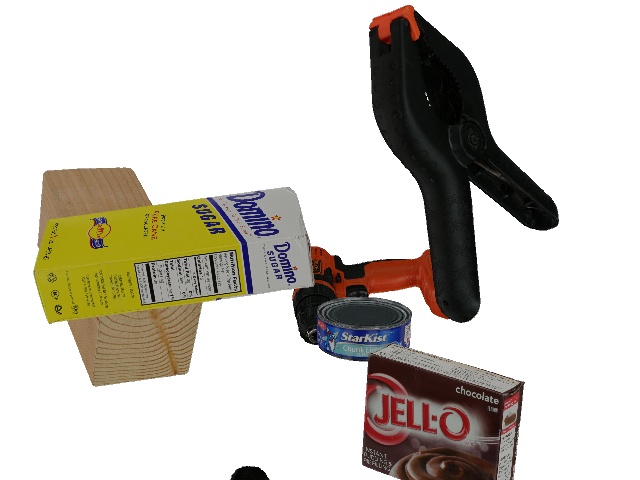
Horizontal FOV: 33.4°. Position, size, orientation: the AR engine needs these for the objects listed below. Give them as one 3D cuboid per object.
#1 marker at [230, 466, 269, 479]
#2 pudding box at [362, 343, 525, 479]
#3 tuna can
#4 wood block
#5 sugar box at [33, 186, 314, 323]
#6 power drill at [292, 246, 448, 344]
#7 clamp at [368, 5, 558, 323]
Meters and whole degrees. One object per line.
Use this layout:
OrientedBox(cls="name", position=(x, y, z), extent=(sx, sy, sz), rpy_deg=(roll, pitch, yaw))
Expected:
OrientedBox(cls="marker", position=(-0.045, 0.128, 0.419), extent=(0.020, 0.020, 0.121), rpy_deg=(0, 24, 17))
OrientedBox(cls="pudding box", position=(0.086, 0.132, 0.767), extent=(0.114, 0.090, 0.039), rpy_deg=(12, 19, 31))
OrientedBox(cls="tuna can", position=(0.039, 0.079, 0.963), extent=(0.086, 0.034, 0.086), rpy_deg=(1, 15, 0))
OrientedBox(cls="wood block", position=(-0.188, 0.026, 0.970), extent=(0.090, 0.091, 0.206), rpy_deg=(-4, 37, -28))
OrientedBox(cls="sugar box", position=(-0.097, 0.007, 0.719), extent=(0.176, 0.048, 0.093), rpy_deg=(-11, 25, -4))
OrientedBox(cls="power drill", position=(0.061, 0.059, 1.233), extent=(0.187, 0.057, 0.184), rpy_deg=(-2, 28, -1))
OrientedBox(cls="clamp", position=(0.070, -0.043, 0.593), extent=(0.039, 0.171, 0.120), rpy_deg=(-19, 24, 41))
